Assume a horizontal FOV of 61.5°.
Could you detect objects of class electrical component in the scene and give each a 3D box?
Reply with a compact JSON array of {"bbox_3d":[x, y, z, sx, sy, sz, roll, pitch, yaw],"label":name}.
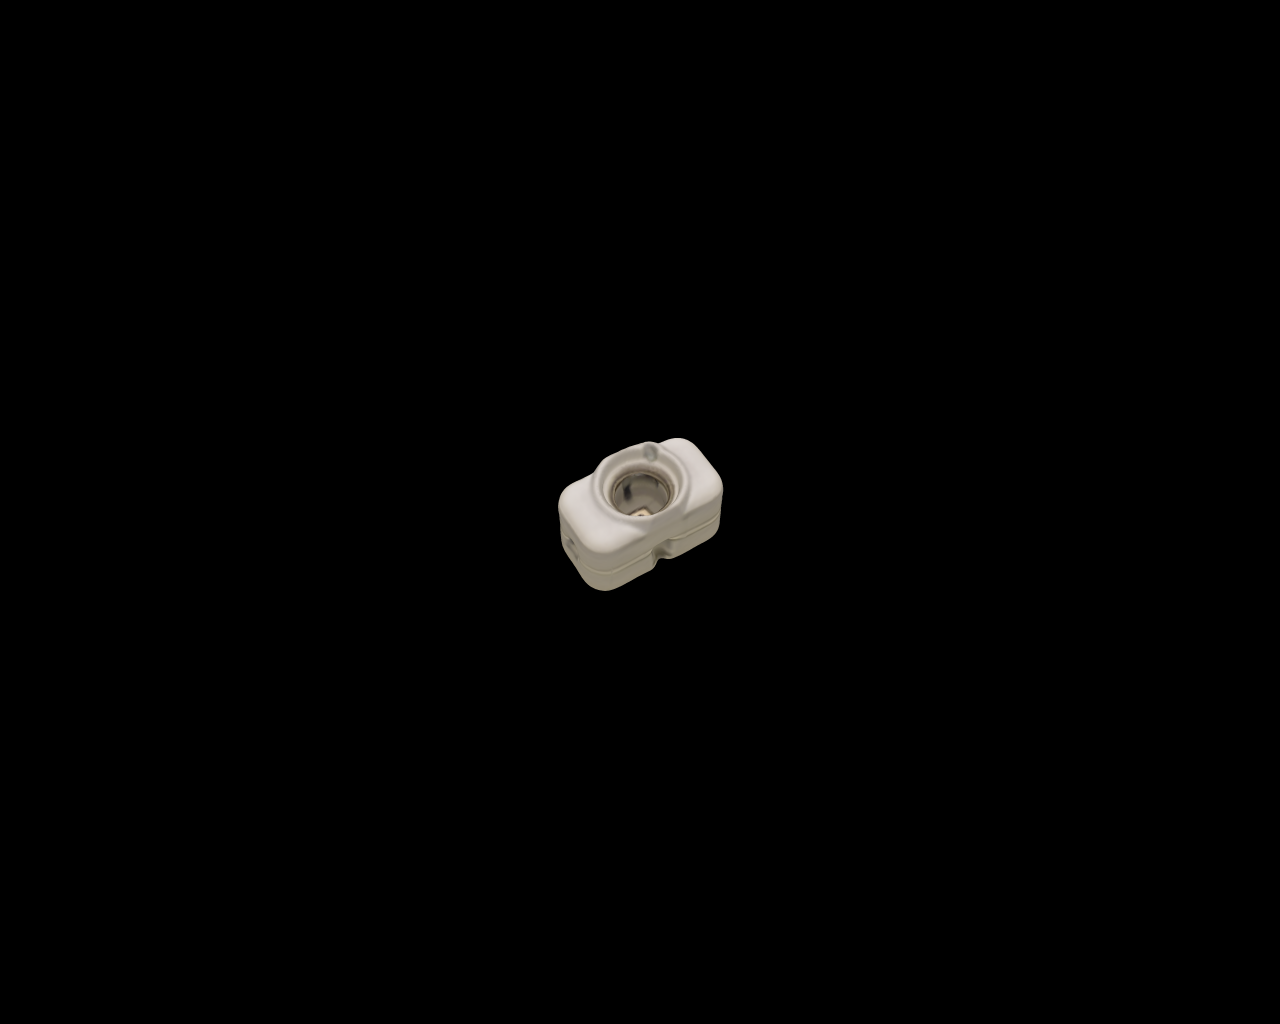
[{"bbox_3d":[0.001,-0.003,0.650,0.095,0.054,0.059,-26,-30,-16],"label":"electrical component"}]
